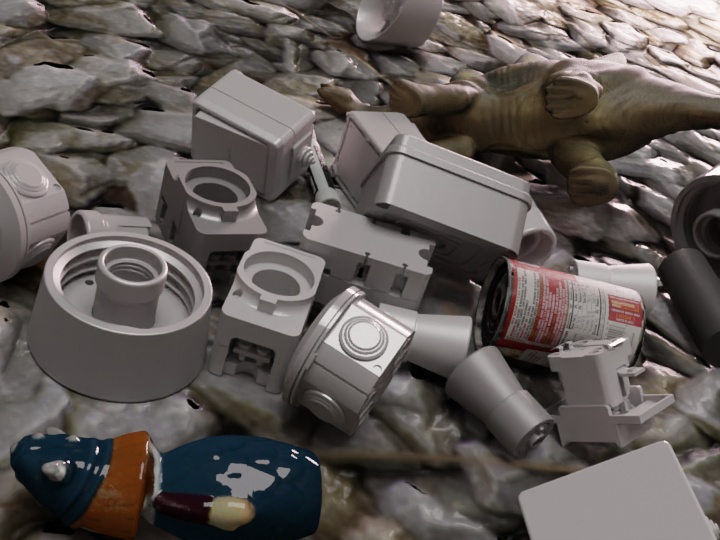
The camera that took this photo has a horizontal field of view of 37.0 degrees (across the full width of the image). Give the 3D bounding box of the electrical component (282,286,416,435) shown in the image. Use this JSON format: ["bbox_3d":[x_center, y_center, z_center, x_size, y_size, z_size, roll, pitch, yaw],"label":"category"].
[{"bbox_3d":[-0.007,0.054,0.642,0.051,0.080,0.080,32,35,10],"label":"electrical component"}]

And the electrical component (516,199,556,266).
[{"bbox_3d":[0.122,-0.028,0.845,0.055,0.055,0.047,-2,43,-28],"label":"electrical component"}]

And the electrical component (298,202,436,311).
[{"bbox_3d":[0.000,0.000,0.743,0.089,0.055,0.050,17,33,-3],"label":"electrical component"}]

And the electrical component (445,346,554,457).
[{"bbox_3d":[0.091,0.085,0.680,0.044,0.044,0.065,-15,51,-39],"label":"electrical component"}]

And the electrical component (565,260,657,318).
[{"bbox_3d":[0.190,0.013,0.831,0.065,0.044,0.044,8,35,-8],"label":"electrical component"}]

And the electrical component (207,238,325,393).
[{"bbox_3d":[-0.057,0.024,0.681,0.050,0.055,0.089,18,34,-1],"label":"electrical component"}]

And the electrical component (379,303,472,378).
[{"bbox_3d":[0.037,0.045,0.711,0.065,0.044,0.044,13,34,0],"label":"electrical component"}]

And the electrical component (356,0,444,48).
[{"bbox_3d":[0.044,-0.283,1.134,0.064,0.099,0.099,9,35,-25],"label":"electrical component"}]

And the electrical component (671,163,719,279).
[{"bbox_3d":[0.314,-0.036,0.904,0.060,0.108,0.108,-21,50,-36],"label":"electrical component"}]

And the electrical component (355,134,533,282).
[{"bbox_3d":[0.058,-0.044,0.777,0.113,0.078,0.057,20,67,-11],"label":"electrical component"}]

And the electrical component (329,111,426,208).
[{"bbox_3d":[0.021,-0.085,0.869,0.061,0.061,0.096,-3,39,-29],"label":"electrical component"}]

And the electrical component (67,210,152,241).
[{"bbox_3d":[-0.164,-0.019,0.707,0.046,0.040,0.040,0,37,-35],"label":"electrical component"}]

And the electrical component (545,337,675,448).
[{"bbox_3d":[0.153,0.077,0.689,0.042,0.063,0.081,-18,6,-43],"label":"electrical component"}]

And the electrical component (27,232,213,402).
[{"bbox_3d":[-0.140,0.020,0.643,0.108,0.060,0.108,13,34,-9],"label":"electrical component"}]

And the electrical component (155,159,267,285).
[{"bbox_3d":[-0.104,-0.036,0.744,0.050,0.055,0.089,-1,39,-27],"label":"electrical component"}]

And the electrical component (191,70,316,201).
[{"bbox_3d":[-0.080,-0.099,0.834,0.096,0.061,0.061,29,50,16],"label":"electrical component"}]

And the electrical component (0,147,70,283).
[{"bbox_3d":[-0.225,-0.035,0.665,0.080,0.080,0.051,30,30,17],"label":"electrical component"}]

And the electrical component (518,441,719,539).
[{"bbox_3d":[0.141,0.150,0.570,0.100,0.048,0.099,-22,37,8],"label":"electrical component"}]
